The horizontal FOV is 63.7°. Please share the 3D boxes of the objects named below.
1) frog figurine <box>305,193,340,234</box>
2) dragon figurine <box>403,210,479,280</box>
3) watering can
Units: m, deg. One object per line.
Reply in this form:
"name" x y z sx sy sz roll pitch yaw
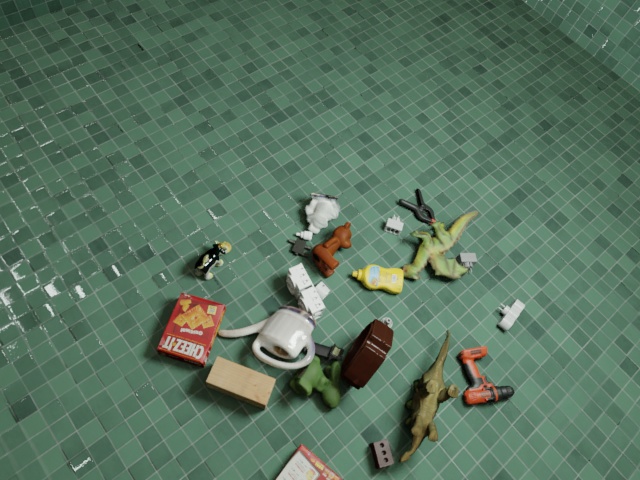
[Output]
"frog figurine" 0.006 -0.103 2.054 0.137 0.123 0.159 9 96 -13
"dragon figurine" 0.493 0.042 2.025 0.411 0.120 0.246 -20 72 -8
"watering can" -0.160 0.314 1.769 0.349 0.101 0.229 19 48 23
